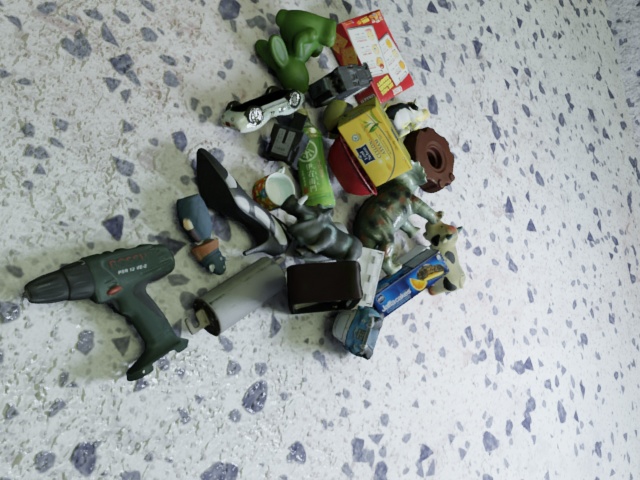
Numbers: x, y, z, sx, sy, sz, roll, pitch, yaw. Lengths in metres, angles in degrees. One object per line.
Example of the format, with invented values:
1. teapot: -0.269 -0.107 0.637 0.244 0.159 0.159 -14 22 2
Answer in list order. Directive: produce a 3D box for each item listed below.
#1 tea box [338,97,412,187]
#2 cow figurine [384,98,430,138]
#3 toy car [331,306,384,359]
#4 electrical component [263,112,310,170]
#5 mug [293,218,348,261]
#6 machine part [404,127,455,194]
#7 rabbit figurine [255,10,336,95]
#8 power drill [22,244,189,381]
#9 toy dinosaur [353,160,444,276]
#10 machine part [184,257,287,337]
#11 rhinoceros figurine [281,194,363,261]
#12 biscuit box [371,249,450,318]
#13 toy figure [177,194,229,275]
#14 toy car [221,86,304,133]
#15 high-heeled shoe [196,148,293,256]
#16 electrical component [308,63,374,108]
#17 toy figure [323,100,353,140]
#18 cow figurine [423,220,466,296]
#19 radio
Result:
1. tea box: 0.122 -0.214 1.179 0.169 0.098 0.068 51 24 -27
2. cow figurine: 0.218 -0.325 1.408 0.167 0.068 0.098 -38 98 -40
3. toy car: 0.075 0.191 1.132 0.161 0.103 0.109 32 76 -80
4. electrical component: -0.061 -0.211 1.113 0.119 0.075 0.047 -66 165 -1
5. mug: -0.002 -0.003 1.135 0.107 0.081 0.109 -12 95 -33
6. machine part: 0.296 -0.217 1.452 0.179 0.056 0.179 12 71 -37
7. rabbit figurine: -0.053 -0.406 1.173 0.159 0.121 0.170 12 87 -34
8. power drill: -0.317 0.116 0.854 0.232 0.086 0.207 -30 91 -43
9. toy dinosaur: 0.149 -0.048 1.255 0.192 0.131 0.405 47 58 -6
10. machine part: -0.145 0.101 0.993 0.243 0.079 0.079 -35 102 -40
11. rhinoceros figurine: 0.003 -0.015 1.064 0.190 0.073 0.112 36 72 -11
12. biscuit box: 0.198 0.098 1.239 0.203 0.059 0.062 -33 103 -13
13. toy figure: -0.213 -0.007 0.977 0.064 0.058 0.154 -24 100 -35
14. toy car: -0.115 -0.271 1.106 0.202 0.074 0.056 -35 133 -40
15. high-heeled shoe: -0.139 -0.077 1.047 0.145 0.086 0.248 -30 99 -49
16. electrical component: 0.040 -0.353 1.232 0.134 0.115 0.058 -26 95 -42
17. toy figure: 0.094 -0.263 1.240 0.180 0.089 0.082 24 60 0
18. cow figurine: 0.313 0.038 1.356 0.085 0.127 0.194 -28 100 -44
19. radio: 0.006 0.093 1.007 0.131 0.229 0.073 -4 79 -2
